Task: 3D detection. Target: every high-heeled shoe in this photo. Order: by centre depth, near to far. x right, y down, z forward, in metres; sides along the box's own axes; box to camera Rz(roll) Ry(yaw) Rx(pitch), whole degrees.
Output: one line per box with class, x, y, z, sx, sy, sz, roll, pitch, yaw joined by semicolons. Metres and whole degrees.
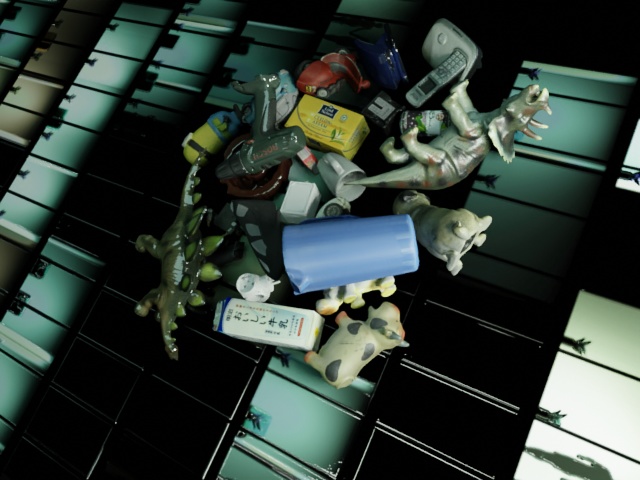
high-heeled shoe;-0.133;-0.009;1.155;0.249;0.086;0.145;21;110;58

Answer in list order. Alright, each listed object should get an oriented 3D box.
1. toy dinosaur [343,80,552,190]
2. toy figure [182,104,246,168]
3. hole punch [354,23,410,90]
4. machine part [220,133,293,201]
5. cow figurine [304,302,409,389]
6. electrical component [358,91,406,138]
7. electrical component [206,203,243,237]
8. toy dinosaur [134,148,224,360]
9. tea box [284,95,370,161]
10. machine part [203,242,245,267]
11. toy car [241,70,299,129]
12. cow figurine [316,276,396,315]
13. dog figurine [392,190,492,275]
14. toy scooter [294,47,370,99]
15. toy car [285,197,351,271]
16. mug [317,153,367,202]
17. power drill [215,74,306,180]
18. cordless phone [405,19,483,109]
toy dinosaur;0.259;-0.176;1.080;0.405;0.131;0.192;-38;99;20
toy figure;-0.260;-0.255;1.326;0.180;0.082;0.089;-35;60;1
hole punch;0.141;-0.404;1.213;0.092;0.142;0.116;-21;50;9
machine part;-0.149;-0.167;1.264;0.179;0.056;0.179;-7;69;17
cow figurine;0.079;0.197;1.020;0.195;0.085;0.127;-48;56;-5
electrical component;0.133;-0.294;1.216;0.075;0.047;0.119;-43;63;-1
electrical component;-0.215;-0.045;1.245;0.102;0.045;0.078;36;86;28
toy dinosaur;-0.307;0.026;1.193;0.199;0.105;0.471;-12;73;31
tea box;0.016;-0.256;1.231;0.170;0.068;0.098;26;81;28
machine part;-0.234;0.038;1.220;0.139;0.039;0.084;-18;55;23
toy car;-0.105;-0.318;1.284;0.161;0.109;0.103;-46;79;8
cow figurine;0.062;0.085;1.078;0.167;0.068;0.098;-22;58;7
dog figurine;0.210;-0.040;1.022;0.191;0.172;0.121;40;76;21
toy scooter;0.037;-0.380;1.257;0.184;0.075;0.135;-35;68;-26
toy car;-0.002;-0.003;1.133;0.056;0.073;0.201;32;83;26
mug;0.035;-0.147;1.165;0.081;0.109;0.107;-46;48;4
power drill;-0.149;-0.252;1.198;0.232;0.086;0.207;-9;79;25
cordless phone;0.251;-0.381;1.189;0.184;0.088;0.147;-38;62;7
